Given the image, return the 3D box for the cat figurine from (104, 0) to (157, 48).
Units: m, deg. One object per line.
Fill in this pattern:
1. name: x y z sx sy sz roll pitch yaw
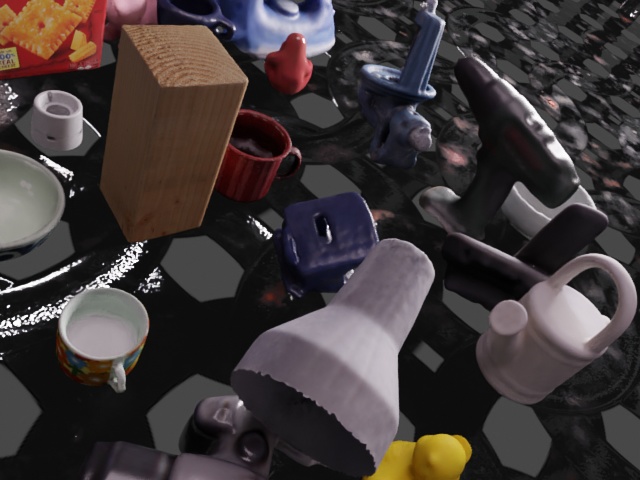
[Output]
1. cat figurine: -0.265 -0.333 0.811 0.067 0.117 0.128 35 43 7

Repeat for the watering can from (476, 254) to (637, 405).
1. watering can: 0.260 0.096 0.630 0.173 0.194 0.100 -18 60 -38

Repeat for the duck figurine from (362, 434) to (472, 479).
1. duck figurine: 0.093 0.208 0.515 0.105 0.086 0.077 -12 56 -35

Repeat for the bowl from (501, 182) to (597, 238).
1. bowl: 0.343 -0.053 0.902 0.168 0.074 0.167 15 45 -15

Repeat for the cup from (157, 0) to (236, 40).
1. cup: -0.187 -0.304 0.842 0.118 0.095 0.092 23 43 -7

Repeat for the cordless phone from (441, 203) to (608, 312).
1. cordless phone: 0.250 0.003 0.718 0.148 0.185 0.094 23 43 -7

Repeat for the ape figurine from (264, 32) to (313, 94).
1. ape figurine: -0.045 -0.283 0.899 0.078 0.092 0.076 17 44 -13

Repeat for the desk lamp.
1. desk lamp: 0.011 0.105 0.475 0.118 0.213 0.203 34 43 5

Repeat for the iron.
1. iron: -0.055 -0.393 0.962 0.259 0.141 0.118 -13 57 -36

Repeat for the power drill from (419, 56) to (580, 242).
1. power drill: 0.228 -0.106 0.792 0.229 0.208 0.076 46 45 17

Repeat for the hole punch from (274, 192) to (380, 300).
1. hole punch: 0.006 0.002 0.659 0.101 0.091 0.108 3 49 -25

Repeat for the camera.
1. camera: -0.105 0.179 0.427 0.137 0.100 0.143 20 44 -10

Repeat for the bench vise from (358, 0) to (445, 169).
1. bench vise: 0.143 -0.228 0.854 0.122 0.219 0.207 -10 55 -34
